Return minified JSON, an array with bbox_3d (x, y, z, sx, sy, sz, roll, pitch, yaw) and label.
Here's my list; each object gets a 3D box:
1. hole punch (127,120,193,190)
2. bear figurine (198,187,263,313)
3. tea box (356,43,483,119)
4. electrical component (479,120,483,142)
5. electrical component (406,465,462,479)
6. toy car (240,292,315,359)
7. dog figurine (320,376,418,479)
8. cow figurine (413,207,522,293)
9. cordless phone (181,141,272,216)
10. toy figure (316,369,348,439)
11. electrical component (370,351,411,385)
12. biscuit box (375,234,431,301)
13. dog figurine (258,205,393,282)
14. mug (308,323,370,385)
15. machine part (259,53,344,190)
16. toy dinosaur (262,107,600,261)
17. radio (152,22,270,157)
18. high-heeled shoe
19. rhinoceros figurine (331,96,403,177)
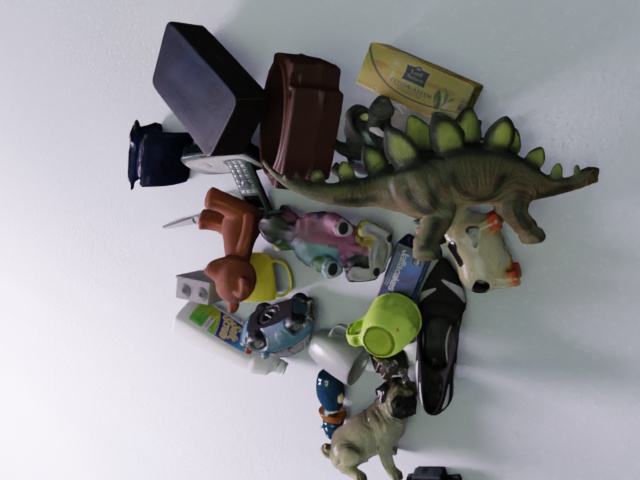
[{"bbox_3d":[-0.314,-0.163,1.056,0.092,0.116,0.142,20,115,9],"label":"hole punch"},{"bbox_3d":[-0.171,0.022,0.978,0.132,0.196,0.120,18,149,-12],"label":"bear figurine"},{"bbox_3d":[0.153,-0.237,0.820,0.170,0.098,0.068,30,116,15],"label":"tea box"},{"bbox_3d":[0.255,-0.139,0.847,0.063,0.021,0.093,18,115,19],"label":"electrical component"},{"bbox_3d":[0.227,0.510,1.057,0.115,0.058,0.134,-14,101,26],"label":"electrical component"},{"bbox_3d":[-0.070,0.179,1.070,0.162,0.109,0.102,-22,121,18],"label":"toy car"},{"bbox_3d":[0.093,0.344,1.024,0.172,0.121,0.190,0,106,-11],"label":"dog figurine"},{"bbox_3d":[0.236,-0.005,0.870,0.127,0.085,0.194,-21,98,23],"label":"cow figurine"},{"bbox_3d":[-0.166,-0.113,1.028,0.147,0.089,0.184,-3,124,26],"label":"cordless phone"},{"bbox_3d":[0.025,0.335,1.093,0.058,0.064,0.154,-12,111,-14],"label":"toy figure"},{"bbox_3d":[0.125,0.216,0.988,0.078,0.102,0.045,12,116,-7],"label":"electrical component"},{"bbox_3d":[0.139,0.091,0.956,0.063,0.059,0.202,25,115,16],"label":"biscuit box"},{"bbox_3d":[-0.002,-0.003,0.970,0.219,0.191,0.108,19,98,50],"label":"dog figurine"},{"bbox_3d":[0.033,0.210,1.035,0.107,0.081,0.109,22,121,27],"label":"mug"},{"bbox_3d":[-0.039,-0.190,0.864,0.087,0.201,0.201,4,113,-18],"label":"machine part"},{"bbox_3d":[0.162,-0.078,0.755,0.472,0.105,0.198,-8,103,0],"label":"toy dinosaur"},{"bbox_3d":[-0.193,-0.253,0.909,0.230,0.073,0.131,51,129,26],"label":"radio"},{"bbox_3d":[0.195,0.165,0.906,0.086,0.145,0.248,1,109,24],"label":"high-heeled shoe"},{"bbox_3d":[0.075,-0.151,0.850,0.112,0.073,0.190,31,155,14],"label":"rhinoceros figurine"}]
